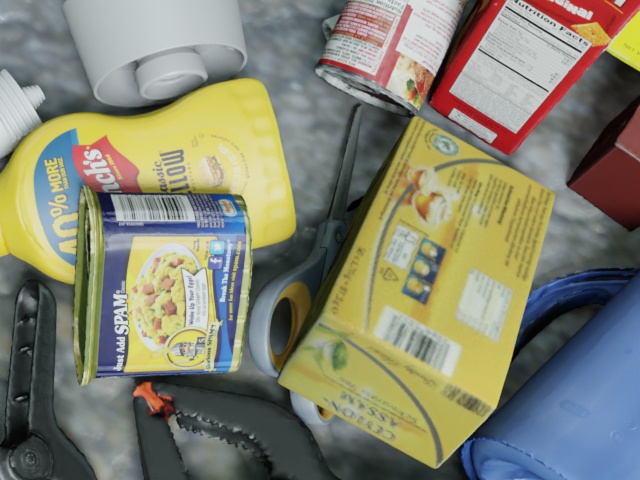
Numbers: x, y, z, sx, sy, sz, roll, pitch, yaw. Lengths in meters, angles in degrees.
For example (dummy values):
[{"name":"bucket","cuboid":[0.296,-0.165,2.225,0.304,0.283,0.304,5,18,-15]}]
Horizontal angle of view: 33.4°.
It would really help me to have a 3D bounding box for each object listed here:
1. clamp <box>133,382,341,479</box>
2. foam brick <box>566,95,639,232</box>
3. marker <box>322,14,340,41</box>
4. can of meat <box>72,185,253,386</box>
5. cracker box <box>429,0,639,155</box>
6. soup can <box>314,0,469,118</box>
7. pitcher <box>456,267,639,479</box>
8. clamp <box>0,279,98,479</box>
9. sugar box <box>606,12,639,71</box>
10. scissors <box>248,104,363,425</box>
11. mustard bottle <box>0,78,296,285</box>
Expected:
[{"name":"clamp","cuboid":[-0.011,0.139,0.545,0.164,0.036,0.210,-36,65,-23]},{"name":"foam brick","cuboid":[0.193,-0.048,0.637,0.051,0.078,0.053,37,72,3]},{"name":"marker","cuboid":[0.058,-0.154,0.683,0.121,0.020,0.020,-27,78,-15]},{"name":"can of meat","cuboid":[-0.083,0.024,0.559,0.083,0.057,0.102,0,117,-18]},{"name":"cracker box","cuboid":[0.146,-0.164,0.595,0.072,0.214,0.164,31,71,1]},{"name":"soup can","cuboid":[0.047,-0.133,0.633,0.068,0.068,0.102,24,90,0]},{"name":"pitcher","cuboid":[0.192,0.071,0.583,0.242,0.145,0.149,-43,95,-21]},{"name":"clamp","cuboid":[-0.153,0.105,0.547,0.120,0.039,0.171,-37,105,-42]},{"name":"sugar box","cuboid":[0.244,-0.153,0.661,0.093,0.048,0.176,32,50,3]},{"name":"scissors","cuboid":[-0.004,0.001,0.599,0.016,0.096,0.202,-6,72,30]},{"name":"mustard bottle","cuboid":[-0.115,-0.026,0.597,0.191,0.058,0.096,-13,97,-10]}]
